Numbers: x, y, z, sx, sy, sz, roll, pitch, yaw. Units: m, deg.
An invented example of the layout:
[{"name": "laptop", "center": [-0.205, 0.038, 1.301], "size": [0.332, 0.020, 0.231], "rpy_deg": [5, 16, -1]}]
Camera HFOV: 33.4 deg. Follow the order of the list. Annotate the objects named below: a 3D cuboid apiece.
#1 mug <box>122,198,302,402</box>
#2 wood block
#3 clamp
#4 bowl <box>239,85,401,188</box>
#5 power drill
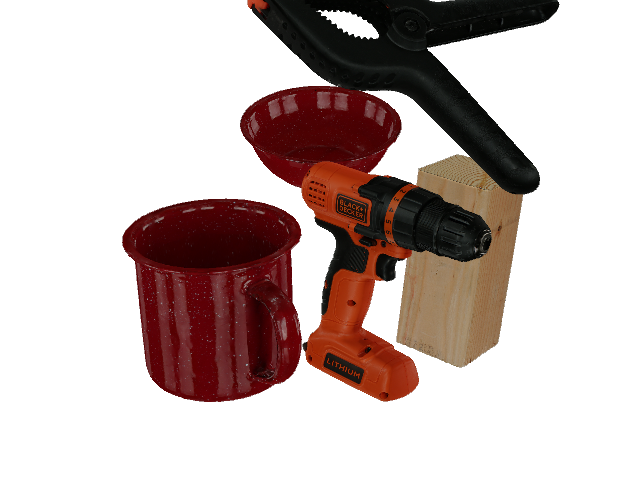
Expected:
[{"name": "mug", "center": [-0.048, 0.036, 0.563], "size": [0.093, 0.081, 0.117], "rpy_deg": [-20, 31, -35]}, {"name": "wood block", "center": [0.154, 0.021, 1.179], "size": [0.090, 0.206, 0.090], "rpy_deg": [20, 25, 32]}, {"name": "clamp", "center": [0.056, -0.116, 0.674], "size": [0.209, 0.164, 0.036], "rpy_deg": [12, -32, -11]}, {"name": "bowl", "center": [0.000, -0.097, 1.080], "size": [0.162, 0.055, 0.162], "rpy_deg": [0, 35, 0]}, {"name": "power drill", "center": [0.056, 0.038, 0.910], "size": [0.185, 0.188, 0.057], "rpy_deg": [23, 26, 38]}]
